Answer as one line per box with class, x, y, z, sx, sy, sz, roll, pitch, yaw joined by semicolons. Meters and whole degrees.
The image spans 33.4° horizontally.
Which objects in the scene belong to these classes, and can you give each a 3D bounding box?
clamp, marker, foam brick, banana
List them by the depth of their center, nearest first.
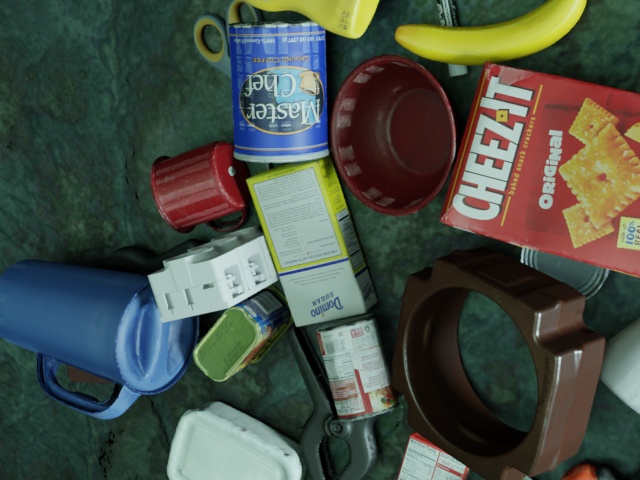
banana;0.173;-0.205;1.030;0.198;0.037;0.069;-18;99;19
marker;0.128;-0.225;1.067;0.020;0.020;0.121;-8;99;27
clamp;0.035;0.205;1.211;0.165;0.036;0.210;7;102;25
clamp;-0.202;0.059;1.291;0.172;0.039;0.120;-1;97;33
foam brick;-0.274;0.147;1.340;0.078;0.051;0.053;-3;101;27

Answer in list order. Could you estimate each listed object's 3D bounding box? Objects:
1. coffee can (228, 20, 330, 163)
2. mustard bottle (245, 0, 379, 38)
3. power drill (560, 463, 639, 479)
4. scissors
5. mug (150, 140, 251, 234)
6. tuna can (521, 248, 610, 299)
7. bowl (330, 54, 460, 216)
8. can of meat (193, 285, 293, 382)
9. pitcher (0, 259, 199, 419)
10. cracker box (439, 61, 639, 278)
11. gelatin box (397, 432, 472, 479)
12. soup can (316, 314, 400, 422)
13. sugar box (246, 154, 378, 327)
coffee can;-0.043;-0.158;1.120;0.103;0.102;0.140;4;104;25
mustard bottle;-0.033;-0.270;1.051;0.192;0.058;0.096;22;99;20
power drill;0.357;0.270;1.057;0.188;0.057;0.184;-43;82;28
scissors;-0.097;-0.170;1.194;0.096;0.016;0.202;7;106;26
mug;-0.125;-0.054;1.203;0.082;0.093;0.117;-18;125;23
tuna can;0.246;0.018;1.062;0.086;0.033;0.086;7;106;25
bowl;0.087;-0.108;1.083;0.162;0.055;0.162;12;107;42
can of meat;-0.088;0.108;1.220;0.057;0.083;0.102;45;117;10
pitcher;-0.275;0.101;1.246;0.243;0.149;0.145;9;115;35
cracker box;0.238;-0.065;1.001;0.214;0.072;0.164;17;92;21
gelatin box;0.127;0.262;1.185;0.073;0.030;0.089;22;111;21
soup can;0.040;0.136;1.143;0.069;0.068;0.102;-16;88;28
sugar box;-0.008;0.001;1.174;0.093;0.048;0.176;-13;102;29
